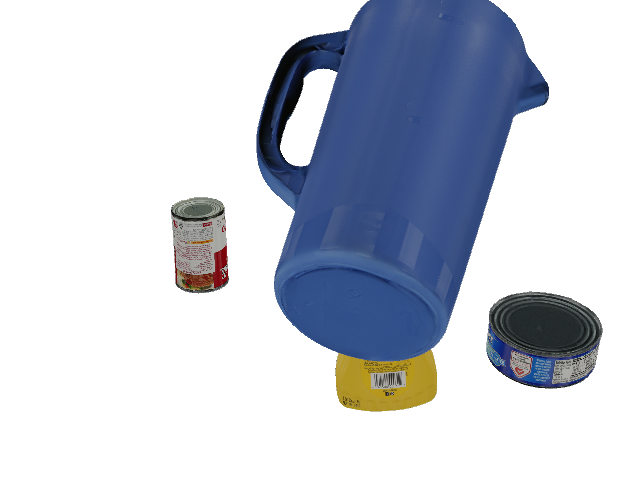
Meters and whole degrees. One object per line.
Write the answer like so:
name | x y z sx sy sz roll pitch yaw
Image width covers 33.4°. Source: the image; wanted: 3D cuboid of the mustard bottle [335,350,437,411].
mustard bottle | 0.059 0.064 0.990 0.096 0.192 0.058 -3 25 0

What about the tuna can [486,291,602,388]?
tuna can | 0.171 0.076 0.823 0.086 0.034 0.086 1 30 -1

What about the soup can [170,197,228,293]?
soup can | -0.150 0.005 1.329 0.068 0.102 0.068 -1 25 0

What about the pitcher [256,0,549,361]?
pitcher | 0.043 -0.048 0.704 0.149 0.242 0.145 -22 -53 42
